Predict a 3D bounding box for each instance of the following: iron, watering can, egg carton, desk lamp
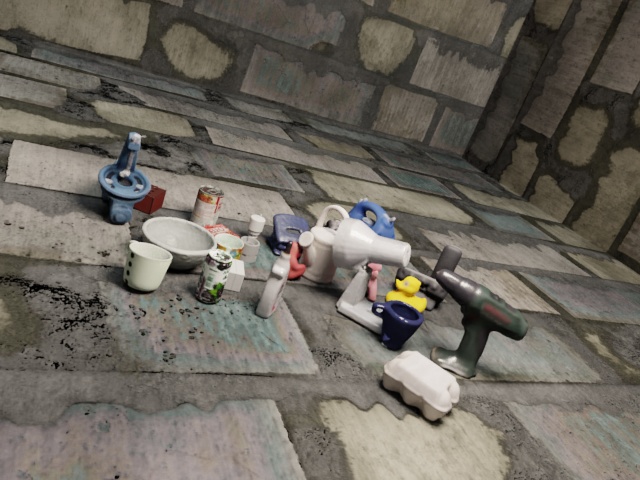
[{"bbox_3d":[0.150,-0.058,1.789,0.119,0.141,0.257,6,26,-32],"label":"iron"},{"bbox_3d":[0.015,0.006,1.444,0.100,0.194,0.173,26,22,12],"label":"watering can"},{"bbox_3d":[0.200,0.284,1.128,0.150,0.069,0.107,32,24,25],"label":"egg carton"},{"bbox_3d":[0.113,0.075,1.344,0.202,0.213,0.118,28,23,18],"label":"desk lamp"}]

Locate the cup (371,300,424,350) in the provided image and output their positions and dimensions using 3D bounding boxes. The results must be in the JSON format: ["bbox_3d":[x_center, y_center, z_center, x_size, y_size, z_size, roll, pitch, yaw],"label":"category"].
[{"bbox_3d":[0.160,0.191,1.275,0.118,0.095,0.091,18,22,-7],"label":"cup"}]

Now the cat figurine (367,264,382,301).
[{"bbox_3d":[0.131,0.077,1.486,0.067,0.118,0.127,18,22,-9],"label":"cat figurine"}]

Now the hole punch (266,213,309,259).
[{"bbox_3d":[-0.077,-0.010,1.539,0.109,0.091,0.100,8,25,-29],"label":"hole punch"}]

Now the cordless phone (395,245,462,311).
[{"bbox_3d":[0.290,0.080,1.533,0.147,0.185,0.094,23,22,5],"label":"cordless phone"}]

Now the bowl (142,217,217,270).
[{"bbox_3d":[-0.319,0.018,1.275,0.167,0.075,0.167,18,22,-7],"label":"bowl"}]

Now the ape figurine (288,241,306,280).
[{"bbox_3d":[-0.071,0.047,1.408,0.076,0.092,0.077,2,29,-40],"label":"ape figurine"}]

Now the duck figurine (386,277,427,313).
[{"bbox_3d":[0.231,0.138,1.478,0.104,0.086,0.077,20,22,-1],"label":"duck figurine"}]

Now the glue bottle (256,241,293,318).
[{"bbox_3d":[-0.089,0.078,1.209,0.037,0.173,0.078,22,22,3],"label":"glue bottle"}]

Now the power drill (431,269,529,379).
[{"bbox_3d":[0.329,0.193,1.272,0.229,0.208,0.076,22,22,2],"label":"power drill"}]

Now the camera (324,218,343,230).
[{"bbox_3d":[0.078,0.004,1.633,0.137,0.101,0.143,14,23,-17],"label":"camera"}]

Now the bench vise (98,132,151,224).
[{"bbox_3d":[-0.481,-0.174,1.381,0.122,0.220,0.206,-1,30,-43],"label":"bench vise"}]
